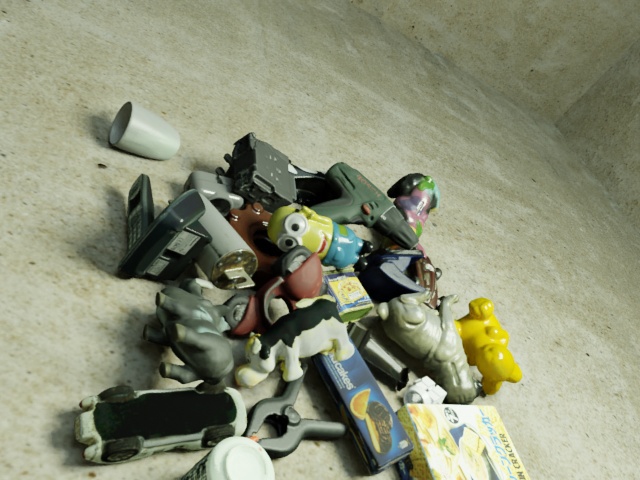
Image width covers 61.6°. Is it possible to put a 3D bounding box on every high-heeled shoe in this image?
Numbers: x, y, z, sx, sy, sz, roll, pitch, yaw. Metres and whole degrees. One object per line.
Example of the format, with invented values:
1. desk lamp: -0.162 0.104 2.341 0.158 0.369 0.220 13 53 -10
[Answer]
1. high-heeled shoe: -0.022 -0.091 1.105 0.249 0.086 0.145 36 35 6

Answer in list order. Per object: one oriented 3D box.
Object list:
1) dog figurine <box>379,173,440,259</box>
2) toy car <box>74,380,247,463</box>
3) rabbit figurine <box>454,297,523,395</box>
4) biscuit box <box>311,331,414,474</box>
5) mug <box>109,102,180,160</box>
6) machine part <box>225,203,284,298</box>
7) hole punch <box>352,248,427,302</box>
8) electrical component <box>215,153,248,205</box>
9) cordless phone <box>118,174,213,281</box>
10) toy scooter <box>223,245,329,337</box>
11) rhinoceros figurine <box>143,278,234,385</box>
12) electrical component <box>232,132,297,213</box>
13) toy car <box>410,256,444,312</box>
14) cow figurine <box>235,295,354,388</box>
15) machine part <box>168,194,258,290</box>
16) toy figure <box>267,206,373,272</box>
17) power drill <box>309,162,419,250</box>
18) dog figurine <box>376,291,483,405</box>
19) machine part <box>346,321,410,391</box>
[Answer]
1. dog figurine: 0.197 -0.042 1.174 0.108 0.191 0.219 37 18 -15
2. toy car: -0.178 0.209 0.625 0.201 0.056 0.073 6 51 -37
3. rabbit figurine: 0.311 0.216 1.014 0.162 0.122 0.173 63 2 -13
4. biscuit box: 0.056 0.233 0.794 0.063 0.059 0.203 -22 60 -19
5. mug: -0.310 -0.192 0.962 0.107 0.081 0.110 25 29 -39
6. machine part: -0.097 0.016 0.928 0.179 0.056 0.179 25 37 -21
7. hole punch: 0.131 0.073 1.019 0.116 0.142 0.092 5 71 -23
8. electrical component: -0.160 -0.114 1.014 0.021 0.063 0.094 -16 62 -51
9. cordless phone: -0.235 -0.046 0.788 0.088 0.146 0.184 19 39 -41
10. toy scooter: -0.050 0.103 0.822 0.184 0.075 0.135 -41 95 -20
11. rhinoceros figurine: -0.164 0.107 0.696 0.112 0.073 0.190 10 19 -29
12. electrical component: -0.099 -0.117 0.992 0.134 0.058 0.115 30 46 -47
13. toy car: 0.222 0.081 1.131 0.089 0.053 0.202 37 20 -7
14. cow figurine: -0.045 0.140 0.748 0.167 0.068 0.098 -17 98 -16
15. machine part: -0.168 -0.002 0.824 0.079 0.079 0.243 0 32 -43
16. toy figure: -0.003 0.001 0.912 0.180 0.089 0.082 17 79 -24
17. power drill: 0.054 -0.036 1.032 0.207 0.086 0.232 -30 72 -20
18. dog figurine: 0.188 0.199 0.950 0.172 0.121 0.190 0 60 -12
19. machine part: 0.093 0.197 0.910 0.139 0.039 0.084 39 28 3
